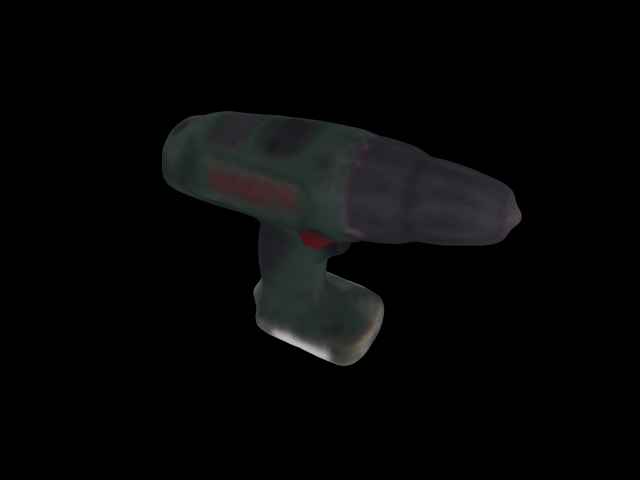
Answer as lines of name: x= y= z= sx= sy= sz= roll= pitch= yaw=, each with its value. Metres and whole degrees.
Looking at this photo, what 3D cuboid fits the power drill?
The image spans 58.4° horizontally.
power drill: x=0.004 y=0.001 z=0.400 sx=0.229 sy=0.208 sz=0.076 roll=21 pitch=56 yaw=15
